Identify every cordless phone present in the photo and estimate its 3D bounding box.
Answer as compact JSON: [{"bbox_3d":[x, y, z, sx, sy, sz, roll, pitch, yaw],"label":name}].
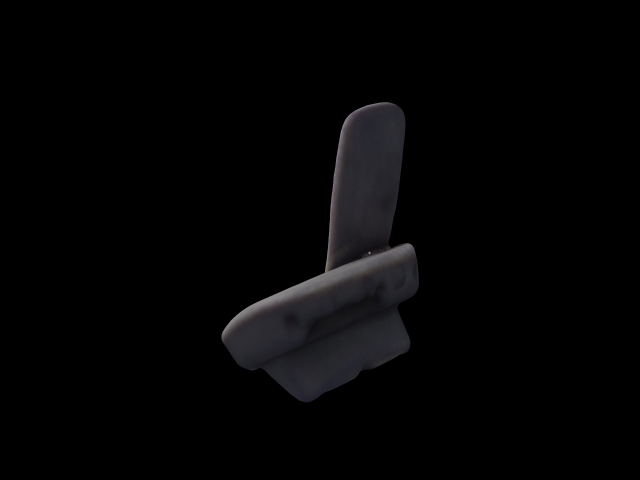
[{"bbox_3d":[0.004,0.001,0.400,0.148,0.185,0.093,-21,31,-40],"label":"cordless phone"}]
